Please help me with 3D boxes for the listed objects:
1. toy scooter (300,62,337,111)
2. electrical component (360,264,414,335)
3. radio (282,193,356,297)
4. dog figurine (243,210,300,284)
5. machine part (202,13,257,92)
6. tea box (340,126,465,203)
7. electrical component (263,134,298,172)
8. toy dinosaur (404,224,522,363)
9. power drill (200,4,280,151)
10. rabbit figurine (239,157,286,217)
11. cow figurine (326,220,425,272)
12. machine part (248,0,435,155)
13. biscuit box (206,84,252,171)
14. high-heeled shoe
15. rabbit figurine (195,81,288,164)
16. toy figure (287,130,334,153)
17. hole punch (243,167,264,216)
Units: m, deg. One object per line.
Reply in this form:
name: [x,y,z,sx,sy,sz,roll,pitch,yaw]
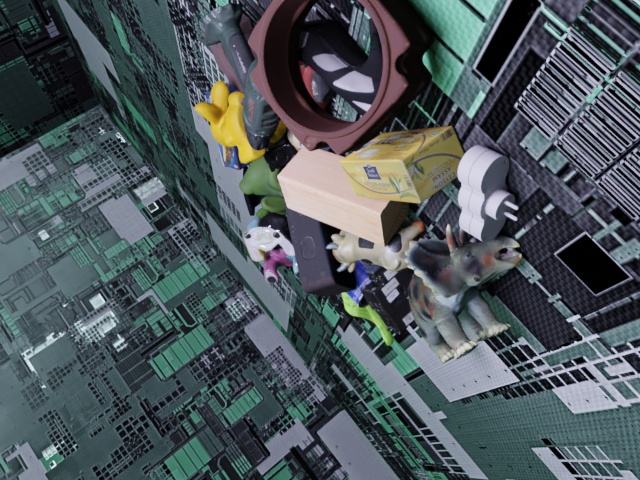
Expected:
toy scooter: [-0.034,-0.255,0.916,0.135,0.075,0.183,50,159,11]
electrical component: [0.148,0.095,1.034,0.134,0.115,0.058,58,158,-14]
radio: [-0.002,-0.003,1.089,0.131,0.073,0.229,15,-122,-65]
dog figurine: [-0.066,-0.012,1.178,0.191,0.109,0.219,63,-155,-22]
machine part: [-0.161,-0.367,1.063,0.179,0.056,0.179,46,162,20]
tea box: [0.116,-0.108,0.769,0.068,0.098,0.170,62,163,-21]
electrical component: [-0.084,-0.198,1.143,0.119,0.075,0.047,-100,-13,-54]
toy dinosaur: [0.207,0.100,0.908,0.192,0.131,0.404,62,169,15]
power drill: [-0.133,-0.278,0.927,0.207,0.086,0.232,69,163,5]
rabbit figurine: [-0.088,-0.116,1.229,0.170,0.159,0.121,36,150,6]
cow figurine: [0.099,0.013,0.986,0.195,0.127,0.085,19,138,57]
machine part: [0.020,-0.223,0.666,0.201,0.087,0.201,53,130,5]
biscuit box: [-0.216,-0.272,1.298,0.059,0.063,0.202,18,134,33]
high-heeled shoe: [0.008,-0.240,0.777,0.249,0.086,0.145,13,121,39]
rabbit figurine: [-0.178,-0.233,1.096,0.162,0.122,0.173,42,162,-25]
toy figure: [-0.020,-0.191,1.033,0.155,0.058,0.064,40,119,42]
hole punch: [-0.160,-0.142,1.457,0.142,0.092,0.116,75,-177,-54]
